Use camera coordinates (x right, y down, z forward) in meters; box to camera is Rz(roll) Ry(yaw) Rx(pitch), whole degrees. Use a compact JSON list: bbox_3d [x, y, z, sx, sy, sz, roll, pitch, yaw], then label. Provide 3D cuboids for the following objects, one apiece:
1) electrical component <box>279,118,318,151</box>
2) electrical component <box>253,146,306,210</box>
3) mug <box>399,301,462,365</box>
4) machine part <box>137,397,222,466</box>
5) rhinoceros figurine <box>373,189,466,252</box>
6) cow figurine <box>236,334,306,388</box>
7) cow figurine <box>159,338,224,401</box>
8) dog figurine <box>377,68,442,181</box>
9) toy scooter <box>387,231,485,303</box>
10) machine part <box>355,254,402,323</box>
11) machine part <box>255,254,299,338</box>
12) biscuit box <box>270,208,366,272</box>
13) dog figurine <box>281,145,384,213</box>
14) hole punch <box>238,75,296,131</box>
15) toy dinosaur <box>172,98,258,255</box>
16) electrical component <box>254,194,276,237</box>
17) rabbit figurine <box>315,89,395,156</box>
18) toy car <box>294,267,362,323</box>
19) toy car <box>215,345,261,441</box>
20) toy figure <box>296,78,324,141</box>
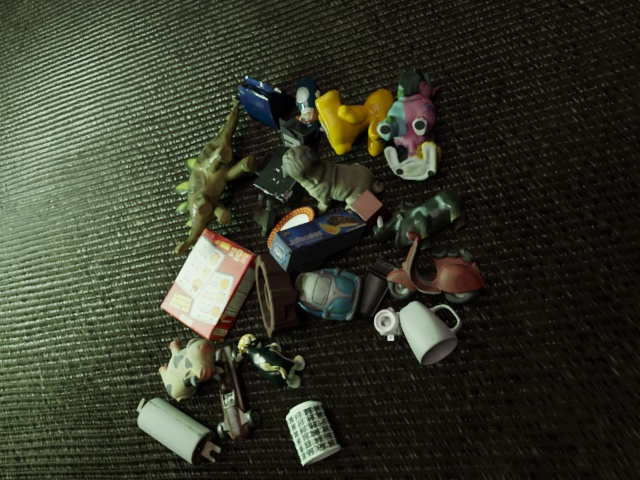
[{"bbox_3d":[-0.062,-0.245,1.261,0.119,0.074,0.048,33,60,25],"label":"electrical component"},{"bbox_3d":[-0.088,-0.149,1.259,0.134,0.058,0.115,31,86,28],"label":"electrical component"},{"bbox_3d":[0.205,0.162,1.014,0.109,0.080,0.107,-45,52,13],"label":"mug"},{"bbox_3d":[-0.313,0.414,1.170,0.244,0.079,0.079,20,83,27],"label":"machine part"},{"bbox_3d":[0.199,-0.040,1.084,0.190,0.073,0.112,-26,66,14],"label":"rhinoceros figurine"},{"bbox_3d":[-0.120,0.249,1.123,0.168,0.098,0.068,22,90,28],"label":"cow figurine"},{"bbox_3d":[-0.276,0.277,1.146,0.194,0.085,0.127,-56,50,37],"label":"cow figurine"},{"bbox_3d":[0.205,-0.252,1.140,0.109,0.191,0.219,-5,38,26],"label":"dog figurine"},{"bbox_3d":[0.216,0.048,1.014,0.184,0.075,0.135,0,108,17],"label":"toy scooter"},{"bbox_3d":[0.117,0.102,1.097,0.084,0.039,0.139,30,86,24],"label":"machine part"},{"bbox_3d":[-0.092,0.114,1.120,0.056,0.179,0.179,-9,66,-16],"label":"machine part"},{"bbox_3d":[-0.002,-0.003,1.099,0.059,0.203,0.062,48,139,28],"label":"biscuit box"},{"bbox_3d":[0.029,-0.135,1.126,0.172,0.190,0.121,-11,70,19],"label":"dog figurine"},{"bbox_3d":[-0.136,-0.336,1.311,0.142,0.115,0.092,33,97,29],"label":"hole punch"},{"bbox_3d":[-0.255,-0.168,1.289,0.199,0.105,0.471,-3,58,44],"label":"toy dinosaur"},{"bbox_3d":[-0.131,-0.056,1.251,0.063,0.021,0.093,33,121,43],"label":"electrical component"},{"bbox_3d":[0.093,-0.271,1.187,0.173,0.121,0.162,-26,66,-6],"label":"rabbit figurine"},{"bbox_3d":[0.001,0.101,1.094,0.162,0.103,0.109,6,76,48],"label":"toy car"},{"bbox_3d":[-0.192,0.327,1.158,0.089,0.053,0.202,-26,66,19],"label":"toy car"},{"bbox_3d":[-0.028,-0.310,1.285,0.064,0.058,0.154,-33,57,56],"label":"toy figure"}]
